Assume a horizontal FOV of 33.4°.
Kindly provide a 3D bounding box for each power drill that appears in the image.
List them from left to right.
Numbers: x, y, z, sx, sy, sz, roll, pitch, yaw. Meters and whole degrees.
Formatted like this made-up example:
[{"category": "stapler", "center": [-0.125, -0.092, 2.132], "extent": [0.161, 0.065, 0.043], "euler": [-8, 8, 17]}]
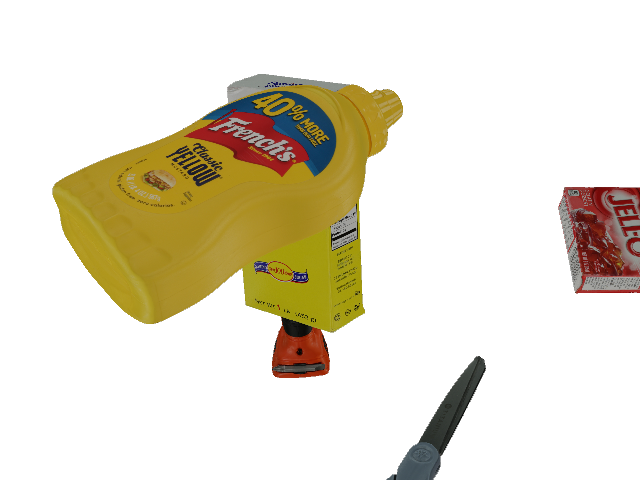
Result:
[{"category": "power drill", "center": [-0.026, 0.029, 1.057], "extent": [0.057, 0.188, 0.184], "euler": [-4, 15, 2]}]

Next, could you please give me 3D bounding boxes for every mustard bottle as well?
[{"category": "mustard bottle", "center": [-0.035, -0.034, 0.560], "extent": [0.191, 0.058, 0.096], "euler": [-29, 47, -24]}]

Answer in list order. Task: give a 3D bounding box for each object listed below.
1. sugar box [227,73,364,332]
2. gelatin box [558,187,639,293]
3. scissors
[{"category": "sugar box", "center": [-0.018, -0.028, 0.781], "extent": [0.093, 0.176, 0.048], "euler": [13, 29, 39]}, {"category": "gelatin box", "center": [0.231, -0.002, 0.837], "extent": [0.073, 0.089, 0.030], "euler": [0, -37, -2]}, {"category": "scissors", "center": [0.068, 0.136, 0.592], "extent": [0.096, 0.016, 0.201], "euler": [24, 45, 37]}]
